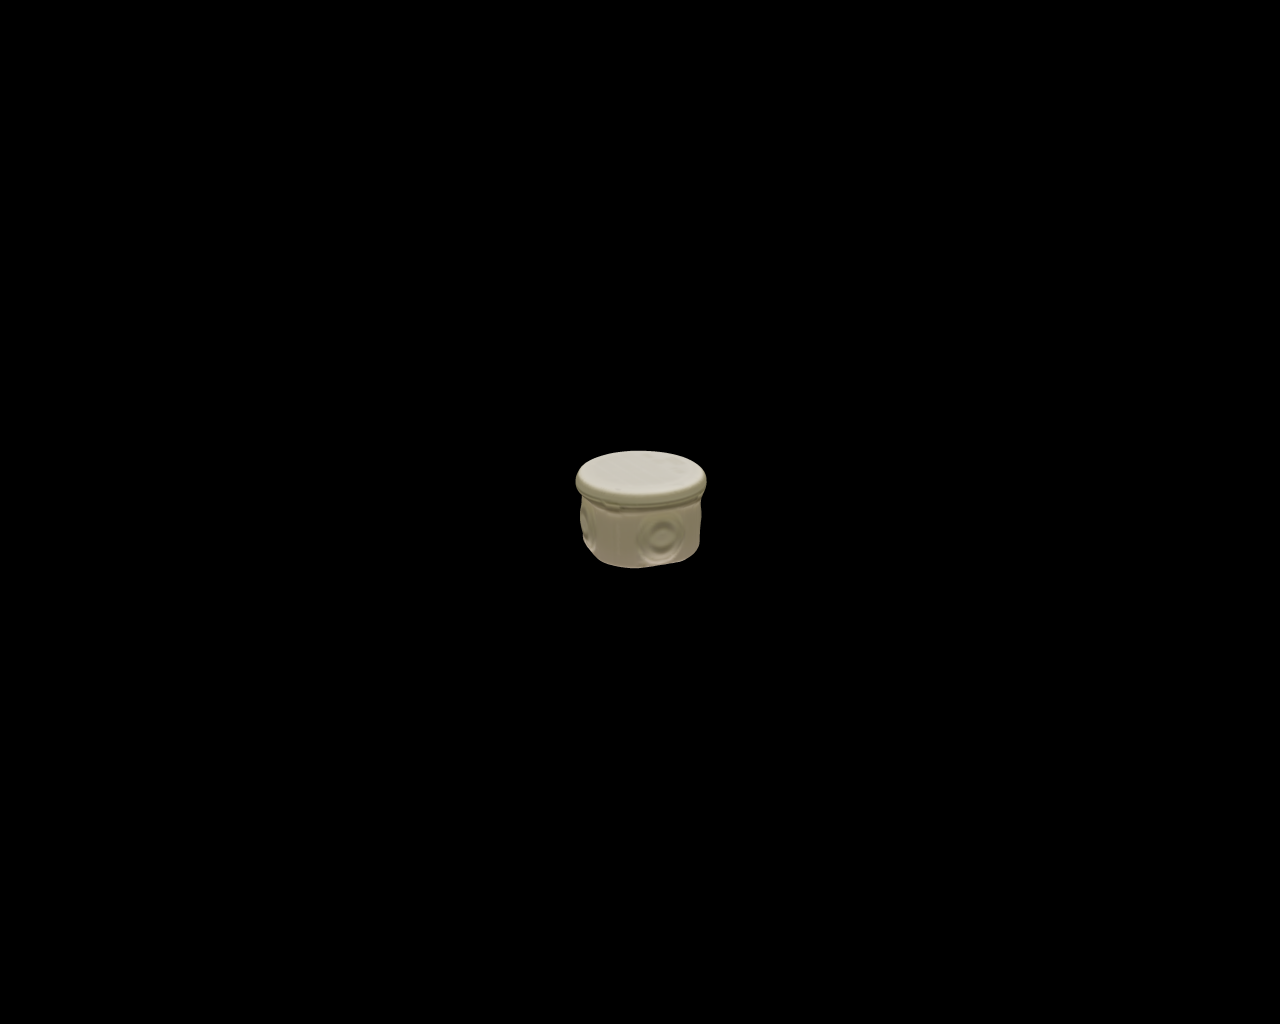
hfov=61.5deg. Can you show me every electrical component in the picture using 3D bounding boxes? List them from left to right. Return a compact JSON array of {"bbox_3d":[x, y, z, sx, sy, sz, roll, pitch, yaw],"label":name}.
[{"bbox_3d":[0.001,-0.003,0.650,0.080,0.050,0.080,0,23,0],"label":"electrical component"}]
